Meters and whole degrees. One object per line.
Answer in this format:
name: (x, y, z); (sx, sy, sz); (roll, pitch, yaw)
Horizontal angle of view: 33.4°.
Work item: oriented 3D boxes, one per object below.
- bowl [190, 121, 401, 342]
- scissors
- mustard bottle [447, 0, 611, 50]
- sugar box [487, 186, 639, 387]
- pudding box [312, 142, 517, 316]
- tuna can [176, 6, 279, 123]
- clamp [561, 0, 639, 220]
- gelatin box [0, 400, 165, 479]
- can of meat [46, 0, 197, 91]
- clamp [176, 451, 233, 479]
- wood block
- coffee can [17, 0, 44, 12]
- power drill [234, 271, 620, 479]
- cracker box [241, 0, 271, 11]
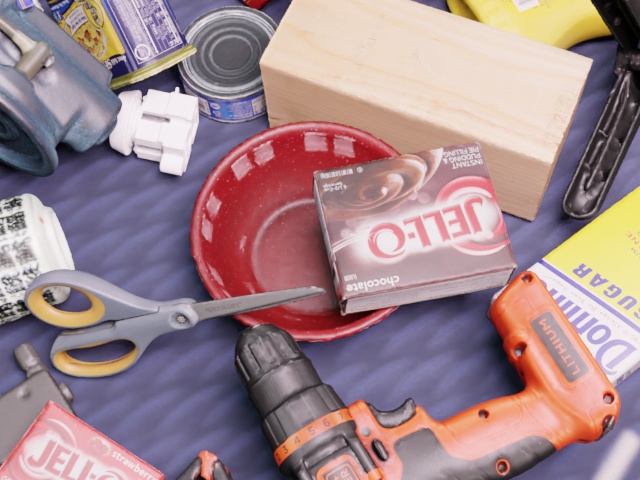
bowl: (-0.005, 0.001, 0.729); (0.162, 0.055, 0.162); (-1, 66, 3)
scissors: (-0.104, 0.036, 0.672); (0.202, 0.096, 0.016); (-25, 31, 27)
mustard bottle: (0.199, -0.195, 0.803); (0.191, 0.058, 0.096); (-25, 66, -7)
sugar box: (0.209, 0.027, 0.711); (0.176, 0.048, 0.093); (-35, 69, -13)
pudding box: (0.058, -0.007, 0.677); (0.113, 0.039, 0.090); (-12, 66, -3)
tuna can: (-0.065, -0.133, 0.804); (0.086, 0.034, 0.086); (-1, 66, 3)
clamp: (0.220, -0.130, 0.726); (0.036, 0.164, 0.209); (20, 44, 29)
gelatin box: (-0.155, 0.155, 0.670); (0.089, 0.030, 0.073); (35, 71, -3)
can of meat: (-0.146, -0.156, 0.765); (0.057, 0.102, 0.084); (-35, 108, -31)
clamp: (-0.071, 0.218, 0.646); (0.120, 0.039, 0.171); (14, 68, 9)
wood block: (0.073, -0.102, 0.752); (0.206, 0.091, 0.090); (21, 68, 12)
coffee can: (-0.281, -0.160, 0.791); (0.140, 0.103, 0.103); (-28, 68, -9)
power drill: (0.062, 0.095, 0.626); (0.187, 0.057, 0.184); (-29, 72, -7)
cracker box: (-0.068, -0.309, 0.819); (0.213, 0.072, 0.164); (43, 74, -11)
